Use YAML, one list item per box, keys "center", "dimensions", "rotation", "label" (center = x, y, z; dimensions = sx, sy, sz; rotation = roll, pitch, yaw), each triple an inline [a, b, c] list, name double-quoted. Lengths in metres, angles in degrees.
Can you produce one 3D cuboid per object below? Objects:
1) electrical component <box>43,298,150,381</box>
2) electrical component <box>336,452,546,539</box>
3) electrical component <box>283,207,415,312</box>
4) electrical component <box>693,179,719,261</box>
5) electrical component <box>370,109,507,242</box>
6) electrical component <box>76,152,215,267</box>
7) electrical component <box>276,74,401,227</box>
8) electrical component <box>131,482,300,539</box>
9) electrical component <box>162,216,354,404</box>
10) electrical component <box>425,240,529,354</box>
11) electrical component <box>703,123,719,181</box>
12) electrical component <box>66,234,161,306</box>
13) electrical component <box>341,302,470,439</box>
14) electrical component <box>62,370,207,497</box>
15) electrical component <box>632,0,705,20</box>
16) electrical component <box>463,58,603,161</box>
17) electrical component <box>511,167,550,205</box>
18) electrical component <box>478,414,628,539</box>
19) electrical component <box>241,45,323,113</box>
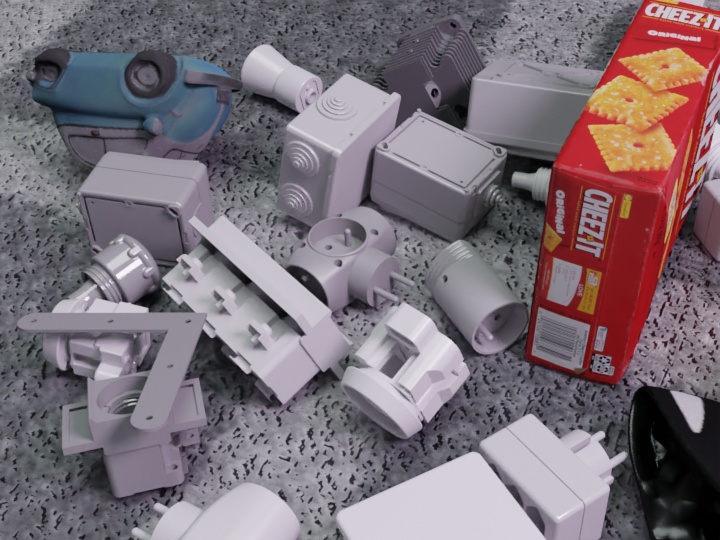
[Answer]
- center: [-0.171, 0.046, 0.699]
  dimensions: [0.055, 0.048, 0.066]
  rotation: [13, 43, 6]
  label: "electrical component"
- center: [0.046, 0.155, 0.560]
  dimensions: [0.100, 0.048, 0.099]
  rotation: [-20, 44, -19]
  label: "electrical component"
- center: [0.000, 0.000, 0.742]
  dimensions: [0.079, 0.044, 0.077]
  rotation: [26, 49, 29]
  label: "electrical component"
- center: [0.293, -0.030, 0.758]
  dimensions: [0.083, 0.047, 0.075]
  rotation: [-12, 43, -10]
  label: "electrical component"
- center: [0.063, -0.065, 0.804]
  dimensions: [0.096, 0.061, 0.062]
  rotation: [29, 50, 20]
  label: "electrical component"
- center: [-0.160, -0.047, 0.790]
  dimensions: [0.096, 0.061, 0.061]
  rotation: [8, 43, 12]
  label: "electrical component"
- center: [-0.018, -0.086, 0.801]
  dimensions: [0.048, 0.099, 0.099]
  rotation: [29, 49, 15]
  label: "electrical component"
- center: [-0.086, 0.149, 0.578]
  dimensions: [0.079, 0.043, 0.077]
  rotation: [21, 47, 24]
  label: "electrical component"
- center: [-0.070, 0.027, 0.699]
  dimensions: [0.063, 0.078, 0.121]
  rotation: [-43, 52, -10]
  label: "electrical component"
- center: [0.073, 0.014, 0.722]
  dimensions: [0.043, 0.043, 0.081]
  rotation: [-19, 44, -18]
  label: "electrical component"
- center: [0.272, -0.085, 0.825]
  dimensions: [0.048, 0.048, 0.062]
  rotation: [-24, 53, -22]
  label: "electrical component"
- center: [-0.172, 0.008, 0.743]
  dimensions: [0.062, 0.048, 0.048]
  rotation: [-39, 52, -25]
  label: "electrical component"
- center: [0.026, 0.064, 0.650]
  dimensions: [0.058, 0.078, 0.057]
  rotation: [31, 72, 32]
  label: "electrical component"
- center: [-0.129, 0.095, 0.625]
  dimensions: [0.081, 0.063, 0.042]
  rotation: [-11, 29, -9]
  label: "electrical component"
- center: [0.264, -0.214, 0.933]
  dimensions: [0.064, 0.099, 0.099]
  rotation: [16, 45, 11]
  label: "electrical component"
- center: [0.146, -0.126, 0.843]
  dimensions: [0.109, 0.056, 0.108]
  rotation: [11, 22, 15]
  label: "electrical component"
- center: [0.146, -0.064, 0.813]
  dimensions: [0.061, 0.035, 0.035]
  rotation: [13, 44, 21]
  label: "electrical component"
- center: [0.115, 0.115, 0.604]
  dimensions: [0.077, 0.047, 0.066]
  rotation: [-25, 46, -24]
  label: "electrical component"
- center: [-0.065, -0.163, 0.933]
  dimensions: [0.065, 0.044, 0.044]
  rotation: [31, 52, 26]
  label: "electrical component"
